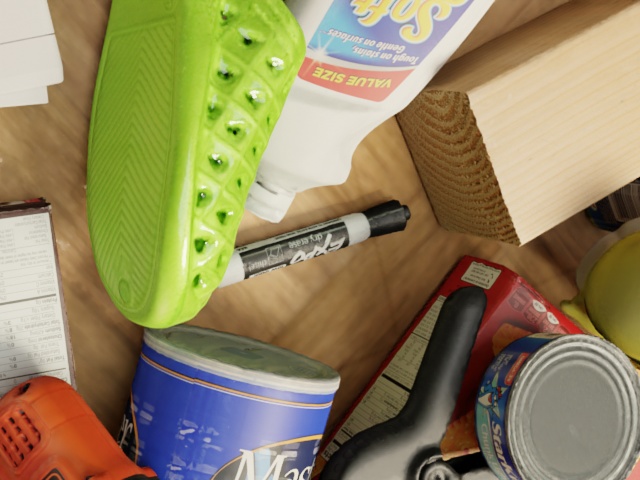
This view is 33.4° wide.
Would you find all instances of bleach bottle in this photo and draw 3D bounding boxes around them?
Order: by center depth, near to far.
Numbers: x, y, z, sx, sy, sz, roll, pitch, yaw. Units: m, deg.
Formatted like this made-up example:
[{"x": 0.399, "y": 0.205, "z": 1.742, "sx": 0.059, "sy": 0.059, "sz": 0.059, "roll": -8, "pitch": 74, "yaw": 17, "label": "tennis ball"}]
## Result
[{"x": 0.036, "y": -0.118, "z": 0.553, "sx": 0.102, "sy": 0.068, "sz": 0.251, "roll": 27, "pitch": 102, "yaw": -23, "label": "bleach bottle"}]

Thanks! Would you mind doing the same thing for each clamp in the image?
[{"x": 0.052, "y": 0.107, "z": 0.548, "sx": 0.171, "sy": 0.039, "sz": 0.120, "roll": -32, "pitch": 96, "yaw": -19, "label": "clamp"}]

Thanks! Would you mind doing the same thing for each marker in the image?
[{"x": -0.004, "y": 0.001, "z": 0.595, "sx": 0.121, "sy": 0.020, "sz": 0.020, "roll": -17, "pitch": 103, "yaw": -19, "label": "marker"}]

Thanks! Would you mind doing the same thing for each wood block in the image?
[{"x": 0.157, "y": -0.087, "z": 0.610, "sx": 0.205, "sy": 0.090, "sz": 0.091, "roll": -29, "pitch": 107, "yaw": -17, "label": "wood block"}]

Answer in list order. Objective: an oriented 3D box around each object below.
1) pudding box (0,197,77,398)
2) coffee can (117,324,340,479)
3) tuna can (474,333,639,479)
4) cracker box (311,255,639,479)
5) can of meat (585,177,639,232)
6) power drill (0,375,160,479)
[{"x": -0.170, "y": 0.040, "z": 0.523, "sx": 0.089, "sy": 0.039, "sz": 0.113, "roll": -9, "pitch": 102, "yaw": -21, "label": "pudding box"}, {"x": -0.057, "y": 0.123, "z": 0.544, "sx": 0.102, "sy": 0.103, "sz": 0.140, "roll": 14, "pitch": 92, "yaw": -23, "label": "coffee can"}, {"x": 0.121, "y": 0.089, "z": 0.540, "sx": 0.086, "sy": 0.034, "sz": 0.086, "roll": 1, "pitch": 88, "yaw": -25, "label": "tuna can"}, {"x": 0.092, "y": 0.143, "z": 0.624, "sx": 0.164, "sy": 0.072, "sz": 0.213, "roll": 40, "pitch": 82, "yaw": -21, "label": "cracker box"}, {"x": 0.220, "y": -0.039, "z": 0.644, "sx": 0.102, "sy": 0.084, "sz": 0.057, "roll": -28, "pitch": 107, "yaw": -16, "label": "can of meat"}, {"x": -0.127, "y": 0.184, "z": 0.484, "sx": 0.188, "sy": 0.184, "sz": 0.057, "roll": -47, "pitch": 157, "yaw": 11, "label": "power drill"}]
